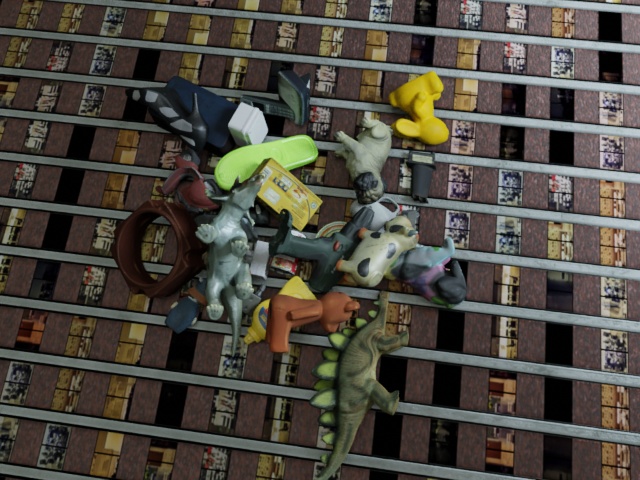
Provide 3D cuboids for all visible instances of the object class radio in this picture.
[{"bbox_3d":[-0.315,-0.322,1.400,0.230,0.073,0.131,27,77,8],"label":"radio"}]

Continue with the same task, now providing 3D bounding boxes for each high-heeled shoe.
[{"bbox_3d":[-0.383,-0.303,1.341,0.249,0.086,0.145,12,111,25],"label":"high-heeled shoe"}]

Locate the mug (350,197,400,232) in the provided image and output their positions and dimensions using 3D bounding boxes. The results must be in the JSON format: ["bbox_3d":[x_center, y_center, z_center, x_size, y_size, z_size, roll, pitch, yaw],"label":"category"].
[{"bbox_3d":[0.133,-0.065,1.308,0.109,0.080,0.107,-46,68,-5],"label":"mug"}]

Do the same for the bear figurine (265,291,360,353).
[{"bbox_3d":[-0.017,0.176,1.188,0.196,0.120,0.131,4,94,-16],"label":"bear figurine"}]

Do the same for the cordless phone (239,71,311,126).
[{"bbox_3d":[-0.116,-0.368,1.364,0.184,0.146,0.089,9,67,2],"label":"cordless phone"}]

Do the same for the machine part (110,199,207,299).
[{"bbox_3d":[-0.382,0.021,1.266,0.201,0.087,0.201,-36,77,16],"label":"machine part"}]

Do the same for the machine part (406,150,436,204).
[{"bbox_3d":[0.254,-0.160,1.352,0.084,0.039,0.139,6,73,-5],"label":"machine part"}]

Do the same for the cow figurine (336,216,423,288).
[{"bbox_3d":[0.141,0.022,1.192,0.127,0.085,0.195,21,62,36],"label":"cow figurine"}]

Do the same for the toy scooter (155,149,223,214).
[{"bbox_3d":[-0.333,-0.131,1.346,0.135,0.075,0.184,-35,73,-8],"label":"toy scooter"}]

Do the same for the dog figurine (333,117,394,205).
[{"bbox_3d":[0.136,-0.186,1.304,0.172,0.121,0.191,-30,66,1],"label":"dog figurine"}]

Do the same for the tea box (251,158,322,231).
[{"bbox_3d":[-0.091,-0.109,1.296,0.169,0.068,0.098,42,78,-21],"label":"tea box"}]

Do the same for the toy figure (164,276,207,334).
[{"bbox_3d":[-0.304,0.149,1.277,0.058,0.064,0.154,23,68,46],"label":"toy figure"}]

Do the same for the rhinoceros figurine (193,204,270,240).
[{"bbox_3d":[-0.217,-0.035,1.321,0.190,0.073,0.112,-7,68,0],"label":"rhinoceros figurine"}]

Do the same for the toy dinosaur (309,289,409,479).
[{"bbox_3d":[0.080,0.323,1.195,0.199,0.105,0.471,10,66,12],"label":"toy dinosaur"}]

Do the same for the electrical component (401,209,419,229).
[{"bbox_3d":[0.214,-0.041,1.306,0.021,0.094,0.063,11,107,35],"label":"electrical component"}]

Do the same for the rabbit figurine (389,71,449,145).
[{"bbox_3d":[0.257,-0.315,1.358,0.162,0.122,0.173,-28,94,-3],"label":"rabbit figurine"}]

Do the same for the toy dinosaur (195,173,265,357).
[{"bbox_3d":[-0.205,0.042,1.204,0.131,0.192,0.404,6,112,-4],"label":"toy dinosaur"}]

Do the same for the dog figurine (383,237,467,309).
[{"bbox_3d":[0.212,0.083,1.254,0.219,0.108,0.191,-14,77,3],"label":"dog figurine"}]

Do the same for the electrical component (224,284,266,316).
[{"bbox_3d":[-0.185,0.139,1.284,0.078,0.045,0.102,27,79,-20],"label":"electrical component"}]

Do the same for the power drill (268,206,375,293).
[{"bbox_3d":[-0.003,-0.004,1.231,0.207,0.086,0.232,19,101,-30],"label":"power drill"}]
